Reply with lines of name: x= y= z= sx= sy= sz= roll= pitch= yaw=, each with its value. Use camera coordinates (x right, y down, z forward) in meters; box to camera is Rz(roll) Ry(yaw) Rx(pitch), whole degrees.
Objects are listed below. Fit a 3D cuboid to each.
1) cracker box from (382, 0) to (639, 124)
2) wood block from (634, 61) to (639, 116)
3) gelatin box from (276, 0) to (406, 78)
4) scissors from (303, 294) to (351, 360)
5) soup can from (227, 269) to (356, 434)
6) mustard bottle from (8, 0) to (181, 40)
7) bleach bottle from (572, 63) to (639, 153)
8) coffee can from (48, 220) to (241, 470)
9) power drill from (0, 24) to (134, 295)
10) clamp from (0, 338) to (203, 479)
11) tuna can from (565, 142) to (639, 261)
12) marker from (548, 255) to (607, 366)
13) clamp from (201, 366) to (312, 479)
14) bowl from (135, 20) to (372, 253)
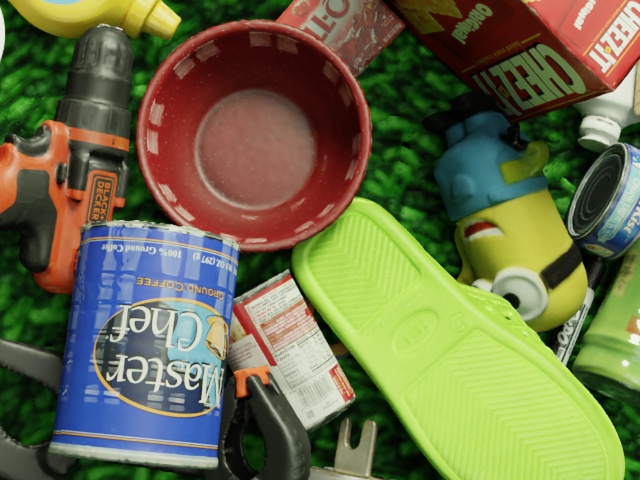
cracker box: x=0.108 y=-0.181 z=0.750 sx=0.213 sy=0.164 sz=0.072 roll=41 pitch=80 yaw=-10
wood block: x=0.351 y=-0.130 z=0.818 sx=0.205 sy=0.091 sz=0.090 roll=4 pitch=93 yaw=-29
gelatin box: x=0.007 y=-0.150 z=0.786 sx=0.073 sy=0.030 sz=0.089 roll=43 pitch=90 yaw=-6
scissors: x=-0.005 y=0.001 z=0.779 sx=0.096 sy=0.016 sz=0.202 roll=-37 pitch=92 yaw=-16
soup can: x=-0.027 y=0.080 z=0.735 sx=0.068 sy=0.069 sz=0.102 roll=-29 pitch=90 yaw=-16
mustard bottle: x=-0.184 y=-0.196 z=0.740 sx=0.191 sy=0.058 sz=0.096 roll=30 pitch=70 yaw=-8
bleach bottle: x=0.263 y=-0.186 z=0.852 sx=0.102 sy=0.068 sz=0.251 roll=22 pitch=80 yaw=-14
coffee can: x=-0.107 y=0.067 z=0.664 sx=0.102 sy=0.103 sz=0.140 roll=8 pitch=78 yaw=-13
power drill: x=-0.201 y=-0.061 z=0.669 sx=0.187 sy=0.057 sz=0.184 roll=9 pitch=88 yaw=-47
clamp: x=-0.159 y=0.138 z=0.710 sx=0.164 sy=0.036 sz=0.210 roll=-35 pitch=95 yaw=-18
tuna can: x=0.221 y=-0.030 z=0.805 sx=0.033 sy=0.086 sz=0.086 roll=25 pitch=77 yaw=-8
marker: x=0.191 y=0.066 z=0.818 sx=0.020 sy=0.020 sz=0.121 roll=28 pitch=76 yaw=-9
clamp: x=-0.050 y=0.171 z=0.690 sx=0.120 sy=0.039 sz=0.171 roll=-12 pitch=80 yaw=21
bowl: x=-0.046 y=-0.069 z=0.749 sx=0.162 sy=0.055 sz=0.162 roll=0 pitch=85 yaw=-1
